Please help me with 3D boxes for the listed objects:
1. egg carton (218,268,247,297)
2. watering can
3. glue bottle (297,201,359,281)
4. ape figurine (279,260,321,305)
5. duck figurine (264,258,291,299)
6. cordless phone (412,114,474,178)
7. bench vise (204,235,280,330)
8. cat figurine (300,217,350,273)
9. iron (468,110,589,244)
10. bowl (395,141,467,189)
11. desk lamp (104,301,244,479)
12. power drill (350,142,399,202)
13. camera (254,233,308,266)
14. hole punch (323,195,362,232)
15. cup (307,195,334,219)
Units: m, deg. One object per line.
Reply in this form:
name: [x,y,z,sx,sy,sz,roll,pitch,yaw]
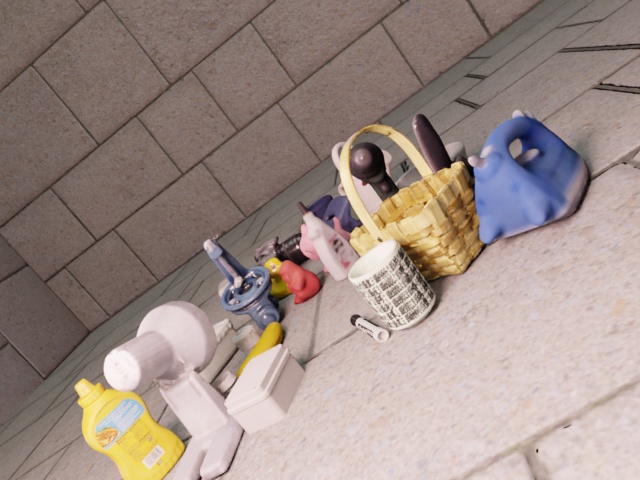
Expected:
egg carton: [-0.219,0.129,1.537,0.107,0.069,0.150,-39,12,-5]
watering can: [0.104,-0.154,1.359,0.172,0.194,0.101,-32,13,24]
glue bottle: [0.008,-0.005,1.126,0.037,0.173,0.078,-28,15,37]
ape figurine: [-0.048,0.081,1.162,0.076,0.092,0.078,-36,12,8]
duck figurine: [-0.095,0.081,1.313,0.104,0.086,0.078,-25,17,46]
cordless phone: [0.199,-0.118,0.966,0.094,0.185,0.148,-32,13,26]
bench vise: [-0.178,0.088,1.202,0.122,0.220,0.207,-43,13,-22]
cat figurine: [0.011,0.004,1.217,0.128,0.118,0.067,-44,13,-26]
iron: [0.284,-0.111,0.796,0.118,0.141,0.259,-25,18,47]
bowl: [0.232,-0.119,1.146,0.167,0.075,0.167,-36,12,9]
desk lamp: [-0.203,0.210,0.827,0.118,0.214,0.203,-34,12,16]
power drill: [0.121,-0.090,1.029,0.075,0.208,0.229,-36,12,7]
camera: [-0.091,0.039,1.428,0.136,0.101,0.143,-34,12,15]
hole punch: [0.043,-0.045,1.376,0.101,0.091,0.108,-43,13,-24]
cup: [0.013,-0.051,1.478,0.091,0.095,0.118,-31,14,28]
